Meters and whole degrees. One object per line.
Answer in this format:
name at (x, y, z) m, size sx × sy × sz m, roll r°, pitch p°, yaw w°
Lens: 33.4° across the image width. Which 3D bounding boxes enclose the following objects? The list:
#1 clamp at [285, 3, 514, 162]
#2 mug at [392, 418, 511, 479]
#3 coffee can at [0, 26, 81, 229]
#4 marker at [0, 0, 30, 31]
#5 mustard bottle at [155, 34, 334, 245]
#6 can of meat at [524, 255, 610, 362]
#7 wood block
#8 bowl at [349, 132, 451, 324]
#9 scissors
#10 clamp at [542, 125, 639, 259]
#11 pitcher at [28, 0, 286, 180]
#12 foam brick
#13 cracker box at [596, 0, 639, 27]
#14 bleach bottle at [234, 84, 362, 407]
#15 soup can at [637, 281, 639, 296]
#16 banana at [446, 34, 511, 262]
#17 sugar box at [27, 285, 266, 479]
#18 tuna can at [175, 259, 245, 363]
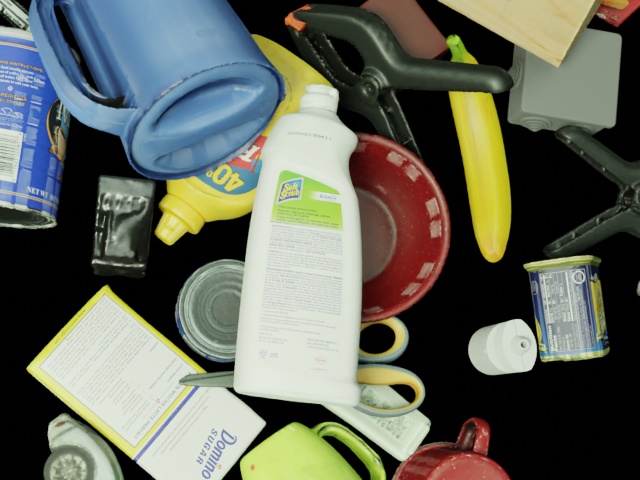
clamp at (0.053, -0.126, 0.919) m, size 0.210 × 0.165 × 0.036 m, roll 36°, pitch 45°, yaw 19°
mug at (0.116, 0.203, 0.880) m, size 0.093 × 0.081 × 0.117 m, roll 23°, pitch 78°, yaw -5°
coffee can at (-0.253, -0.088, 0.857) m, size 0.102 × 0.103 × 0.140 m, roll 7°, pitch 80°, yaw -8°
marker at (-0.281, -0.212, 0.915) m, size 0.121 × 0.020 × 0.020 m, roll 41°, pitch 77°, yaw -1°
mustard bottle at (-0.076, -0.076, 0.906) m, size 0.096 × 0.058 × 0.191 m, roll 35°, pitch 78°, yaw 2°
can of meat at (0.213, 0.059, 0.910) m, size 0.057 × 0.102 × 0.084 m, roll -9°, pitch 84°, yaw 20°
wood block at (0.148, -0.252, 0.920) m, size 0.206 × 0.090 × 0.090 m, roll 32°, pitch 57°, yaw 9°
bowl at (0.027, -0.008, 0.912) m, size 0.162 × 0.055 × 0.162 m, roll 1°, pitch 81°, yaw -8°
scissors at (-0.008, 0.095, 0.880) m, size 0.201 × 0.016 × 0.096 m, roll 13°, pitch 67°, yaw -7°
clamp at (0.278, -0.029, 0.964) m, size 0.171 × 0.039 × 0.120 m, roll 11°, pitch 103°, yaw -11°
pitcher at (-0.146, -0.176, 0.844) m, size 0.145 × 0.149 × 0.243 m, roll -32°, pitch 67°, yaw 1°
foam brick at (0.068, -0.180, 0.950) m, size 0.053 × 0.051 × 0.078 m, roll -37°, pitch 88°, yaw -12°
cracker box at (0.254, -0.296, 0.913) m, size 0.164 × 0.214 × 0.072 m, roll 34°, pitch 67°, yaw -3°
bleach bottle at (-0.006, 0.001, 0.846) m, size 0.102 × 0.068 × 0.251 m, roll 8°, pitch 79°, yaw -7°
soup can at (0.344, 0.054, 0.948) m, size 0.102 × 0.068 × 0.068 m, roll 38°, pitch 77°, yaw -2°
banana at (0.138, -0.079, 0.940) m, size 0.037 × 0.069 × 0.198 m, roll -12°, pitch 90°, yaw 31°
sugar box at (-0.140, 0.128, 0.870) m, size 0.176 × 0.048 × 0.093 m, roll 42°, pitch 75°, yaw -4°
tuna can at (-0.078, 0.059, 0.896) m, size 0.086 × 0.034 × 0.086 m, roll 1°, pitch 81°, yaw -9°
